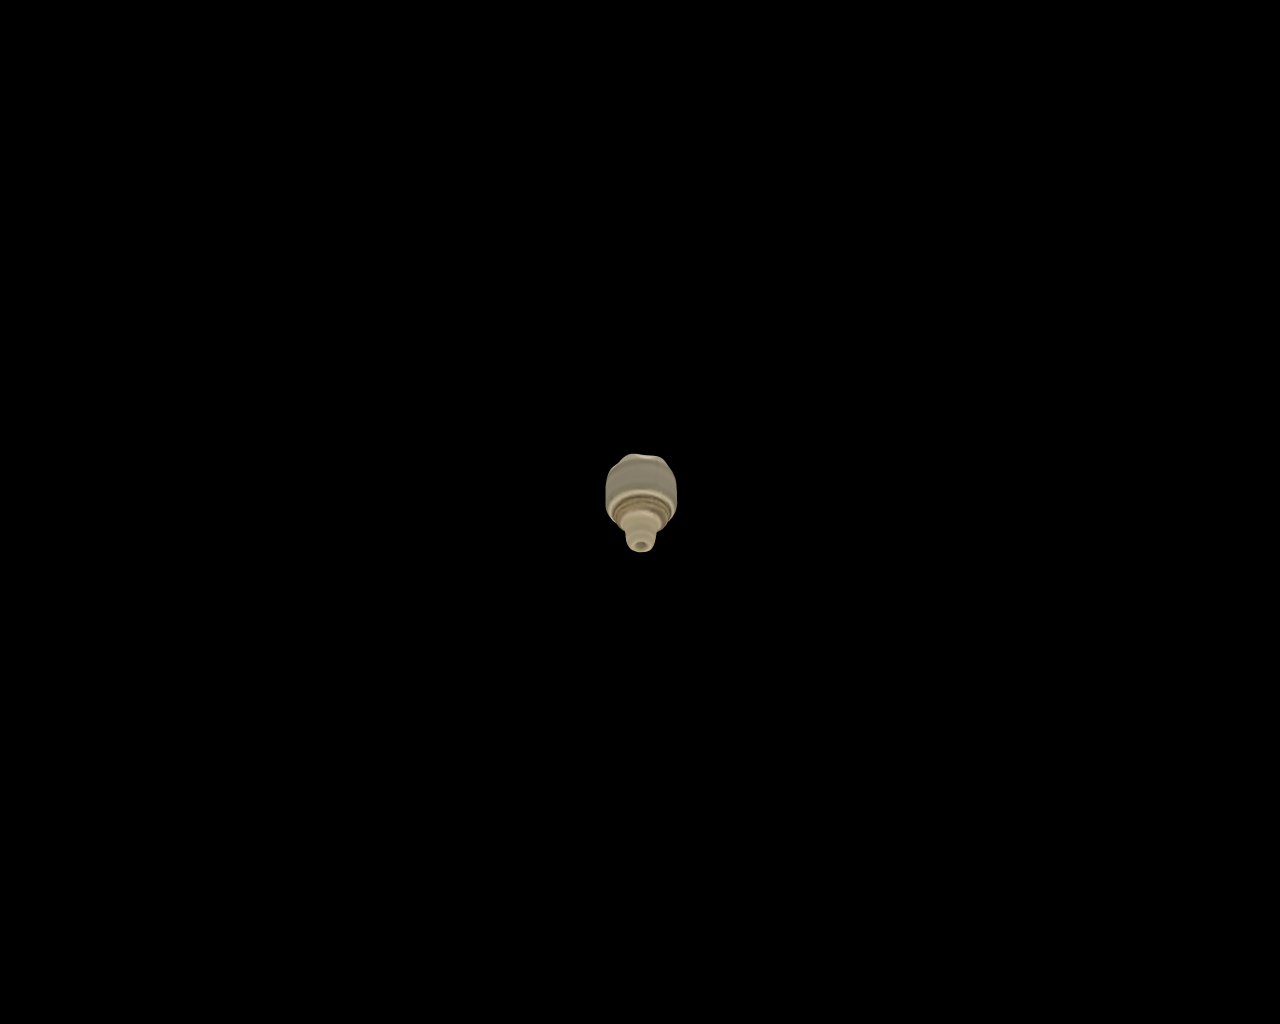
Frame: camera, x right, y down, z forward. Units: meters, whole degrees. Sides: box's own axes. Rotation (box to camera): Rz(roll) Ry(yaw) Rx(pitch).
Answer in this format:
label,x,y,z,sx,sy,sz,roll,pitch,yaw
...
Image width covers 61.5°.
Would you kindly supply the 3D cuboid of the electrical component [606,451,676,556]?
label,x,y,z,sx,sy,sz,roll,pitch,yaw
electrical component,0.001,-0.003,0.650,0.043,0.062,0.043,0,-40,0
